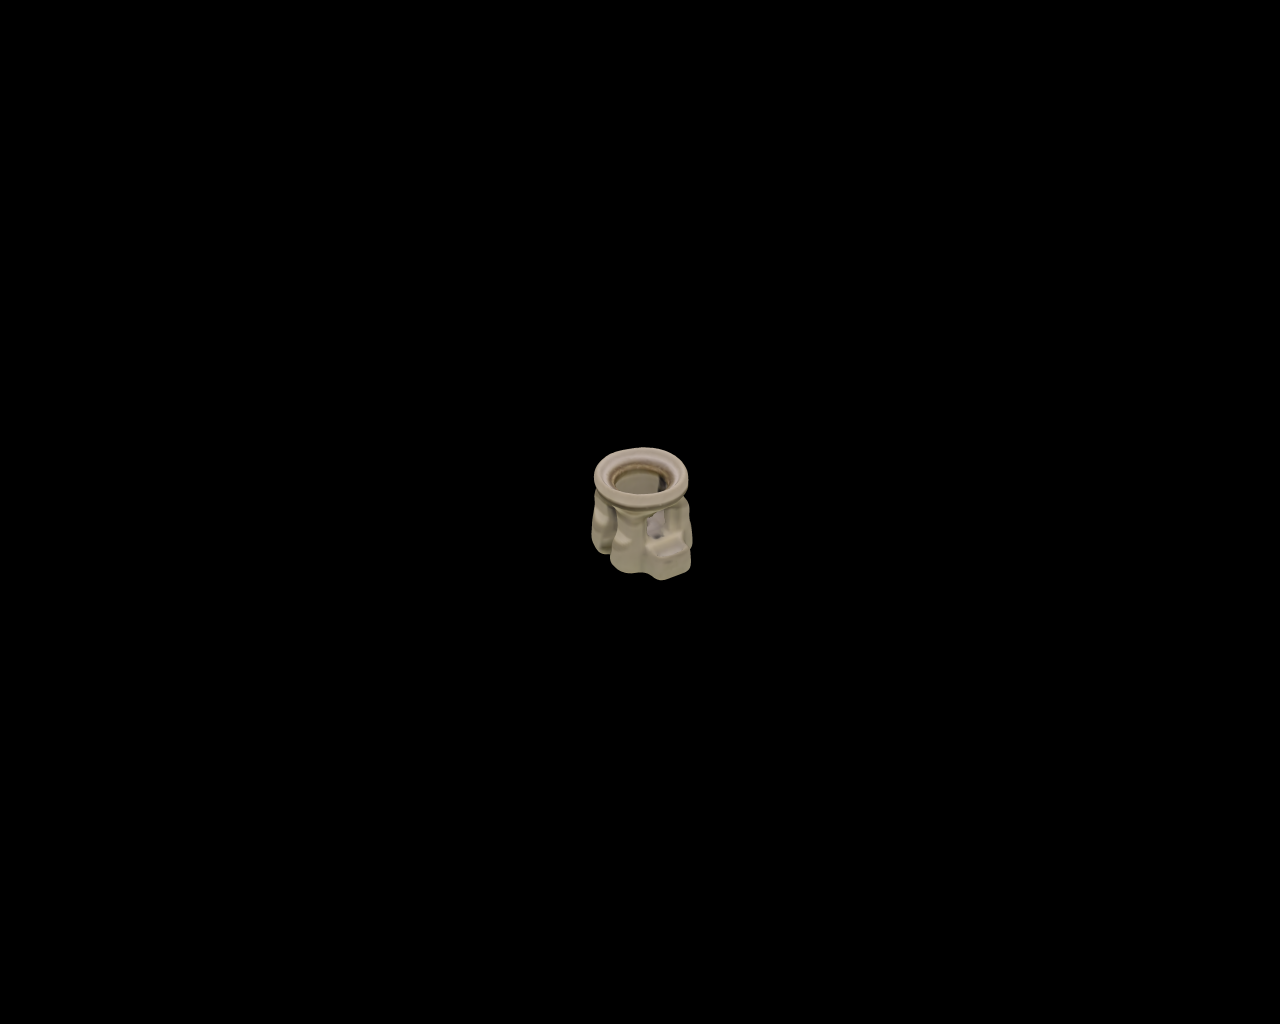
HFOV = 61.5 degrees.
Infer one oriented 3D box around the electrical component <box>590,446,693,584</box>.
[{"bbox_3d":[0.001,-0.003,0.650,0.058,0.056,0.078,-20,41,-25],"label":"electrical component"}]
